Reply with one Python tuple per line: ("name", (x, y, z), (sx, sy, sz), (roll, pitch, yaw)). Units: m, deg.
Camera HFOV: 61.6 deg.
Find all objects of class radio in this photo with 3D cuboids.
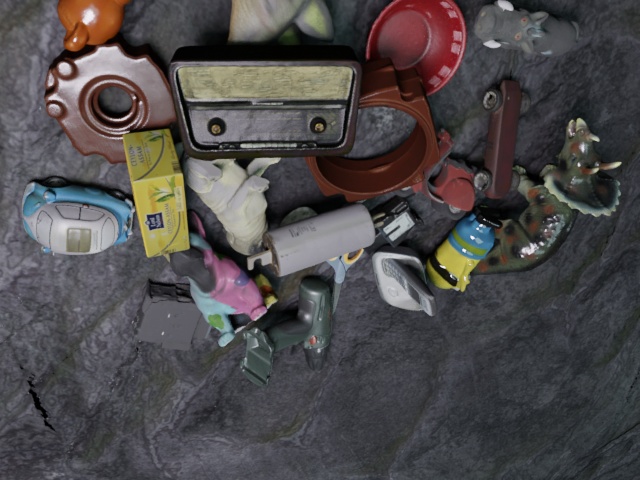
("radio", (-0.067, -0.174, 0.684), (0.230, 0.073, 0.131), (-1, 126, -4))

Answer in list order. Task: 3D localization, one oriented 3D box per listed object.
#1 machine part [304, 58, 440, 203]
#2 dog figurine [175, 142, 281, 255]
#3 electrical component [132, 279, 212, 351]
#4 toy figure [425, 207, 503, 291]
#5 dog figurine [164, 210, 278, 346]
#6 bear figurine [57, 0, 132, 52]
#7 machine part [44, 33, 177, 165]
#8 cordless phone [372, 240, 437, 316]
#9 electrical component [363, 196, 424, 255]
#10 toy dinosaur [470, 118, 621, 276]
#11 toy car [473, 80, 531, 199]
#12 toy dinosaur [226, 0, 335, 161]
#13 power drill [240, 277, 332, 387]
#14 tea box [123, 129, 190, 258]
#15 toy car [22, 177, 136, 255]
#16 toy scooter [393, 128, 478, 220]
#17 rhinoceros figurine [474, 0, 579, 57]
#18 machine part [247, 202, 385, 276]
("machine part", (0.074, -0.159, 0.825), (0.202, 0.087, 0.200), (-14, 139, 13))
("dog figurine", (-0.156, -0.063, 0.859), (0.172, 0.121, 0.190), (27, 135, 5))
("electrical component", (-0.261, 0.138, 0.972), (0.134, 0.058, 0.114), (11, 120, -24))
("toy figure", (0.268, 0.016, 1.011), (0.089, 0.082, 0.180), (32, 126, 14))
("dog figurine", (-0.179, 0.056, 0.924), (0.108, 0.191, 0.219), (-36, 92, 11))
("bear figurine", (-0.253, -0.326, 0.636), (0.196, 0.120, 0.131), (-31, 123, 10))
("machine part", (-0.285, -0.192, 0.748), (0.179, 0.056, 0.179), (-9, 125, -14))
("cordless phone", (0.177, 0.098, 1.011), (0.089, 0.184, 0.146), (-22, 126, -9))
("electrical component", (0.125, -0.025, 0.996), (0.119, 0.048, 0.074), (-40, 125, 10))
("toy dinosaur", (0.394, -0.023, 0.997), (0.131, 0.192, 0.404), (19, 114, -25))
("toy car", (0.313, -0.173, 0.934), (0.089, 0.053, 0.202), (-6, 105, -28))
("toy dinosaur", (-0.059, -0.330, 0.693), (0.198, 0.105, 0.471), (23, 109, -30))
("power drill", (-0.051, 0.197, 1.023), (0.207, 0.086, 0.231), (-19, 126, -41))
("tea box", (-0.235, -0.064, 0.779), (0.068, 0.098, 0.169), (-13, 144, -17))
("toy car", (-0.364, -0.022, 0.806), (0.161, 0.103, 0.109), (8, 120, -21))
("toy scooter", (0.217, -0.119, 0.950), (0.184, 0.075, 0.135), (20, 109, -25))
("rhinoceros figurine", (0.311, -0.319, 0.825), (0.190, 0.112, 0.073), (0, 125, -27))
("machine part", (-0.002, -0.003, 0.860), (0.243, 0.079, 0.079), (-17, 126, -18))
